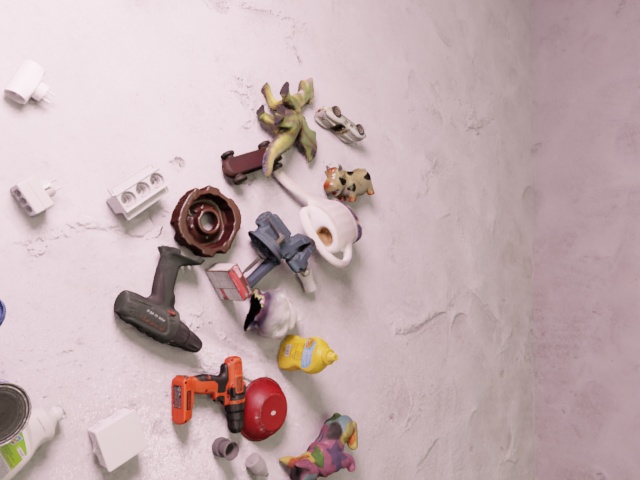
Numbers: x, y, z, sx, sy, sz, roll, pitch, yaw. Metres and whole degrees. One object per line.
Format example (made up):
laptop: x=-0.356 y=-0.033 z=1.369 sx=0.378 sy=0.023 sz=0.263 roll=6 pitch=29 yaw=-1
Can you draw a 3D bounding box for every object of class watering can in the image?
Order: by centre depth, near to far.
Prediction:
watering can: x=0.005 y=-0.076 z=1.519 sx=0.349 sy=0.102 sz=0.226 roll=59 pitch=31 yaw=7

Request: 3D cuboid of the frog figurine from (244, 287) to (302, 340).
frog figurine: x=-0.106 y=0.198 z=1.367 sx=0.158 sy=0.120 sz=0.140 roll=20 pitch=51 yaw=-30

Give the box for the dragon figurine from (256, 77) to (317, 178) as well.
dragon figurine: x=-0.071 y=-0.314 z=1.488 sx=0.240 sy=0.121 sz=0.418 roll=33 pitch=55 yaw=-48
